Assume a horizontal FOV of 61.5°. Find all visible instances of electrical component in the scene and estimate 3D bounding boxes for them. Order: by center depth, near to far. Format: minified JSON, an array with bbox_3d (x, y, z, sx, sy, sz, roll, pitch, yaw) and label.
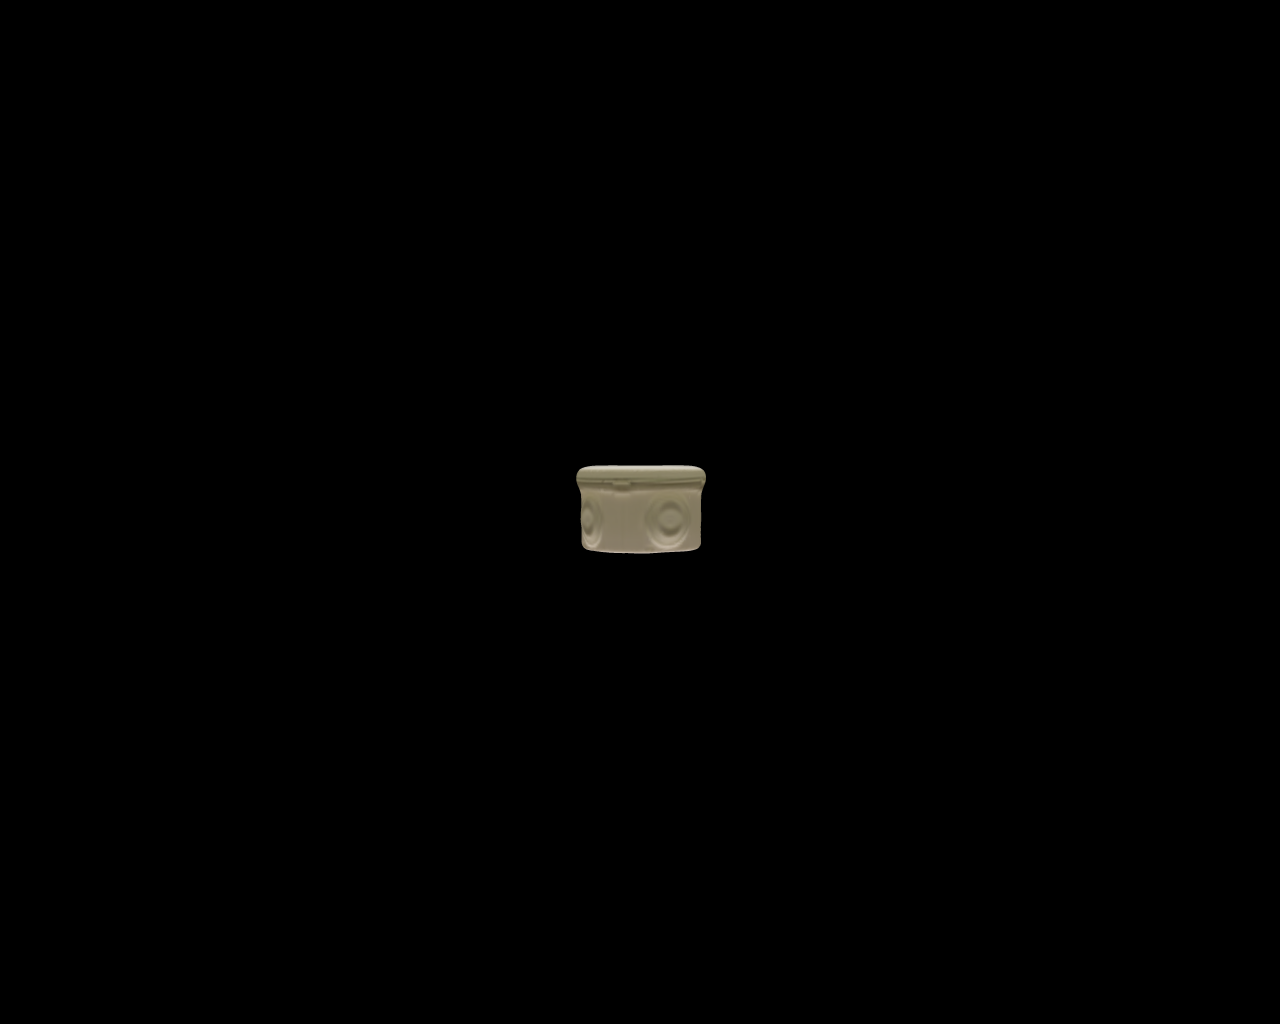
[{"bbox_3d":[0.001,-0.003,0.650,0.080,0.051,0.080,0,3,0],"label":"electrical component"}]
